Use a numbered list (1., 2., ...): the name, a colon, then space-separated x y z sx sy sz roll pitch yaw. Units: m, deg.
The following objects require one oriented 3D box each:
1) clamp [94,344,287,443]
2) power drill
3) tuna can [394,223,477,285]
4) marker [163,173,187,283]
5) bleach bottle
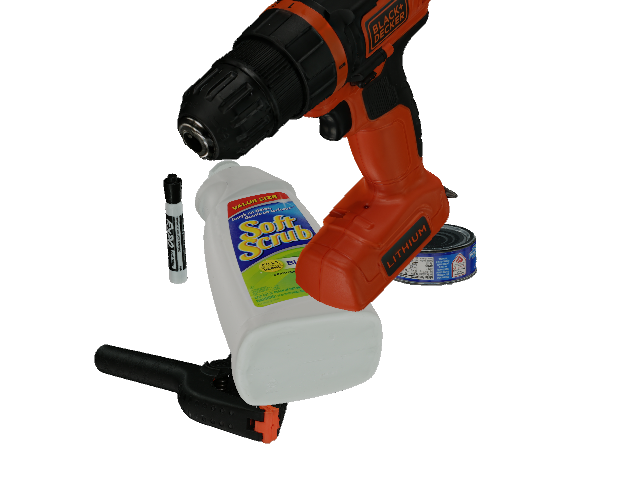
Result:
1. clamp: -0.082 0.122 0.935 0.164 0.036 0.210 -7 17 -36
2. power drill: 0.010 -0.051 0.567 0.057 0.187 0.184 27 55 32
3. tuna can: 0.101 0.011 0.983 0.086 0.034 0.086 -2 18 1
4. marker: -0.149 -0.012 1.091 0.020 0.121 0.020 0 29 0
5. bleach bottle: -0.044 0.012 0.769 0.102 0.068 0.251 -8 33 -18
